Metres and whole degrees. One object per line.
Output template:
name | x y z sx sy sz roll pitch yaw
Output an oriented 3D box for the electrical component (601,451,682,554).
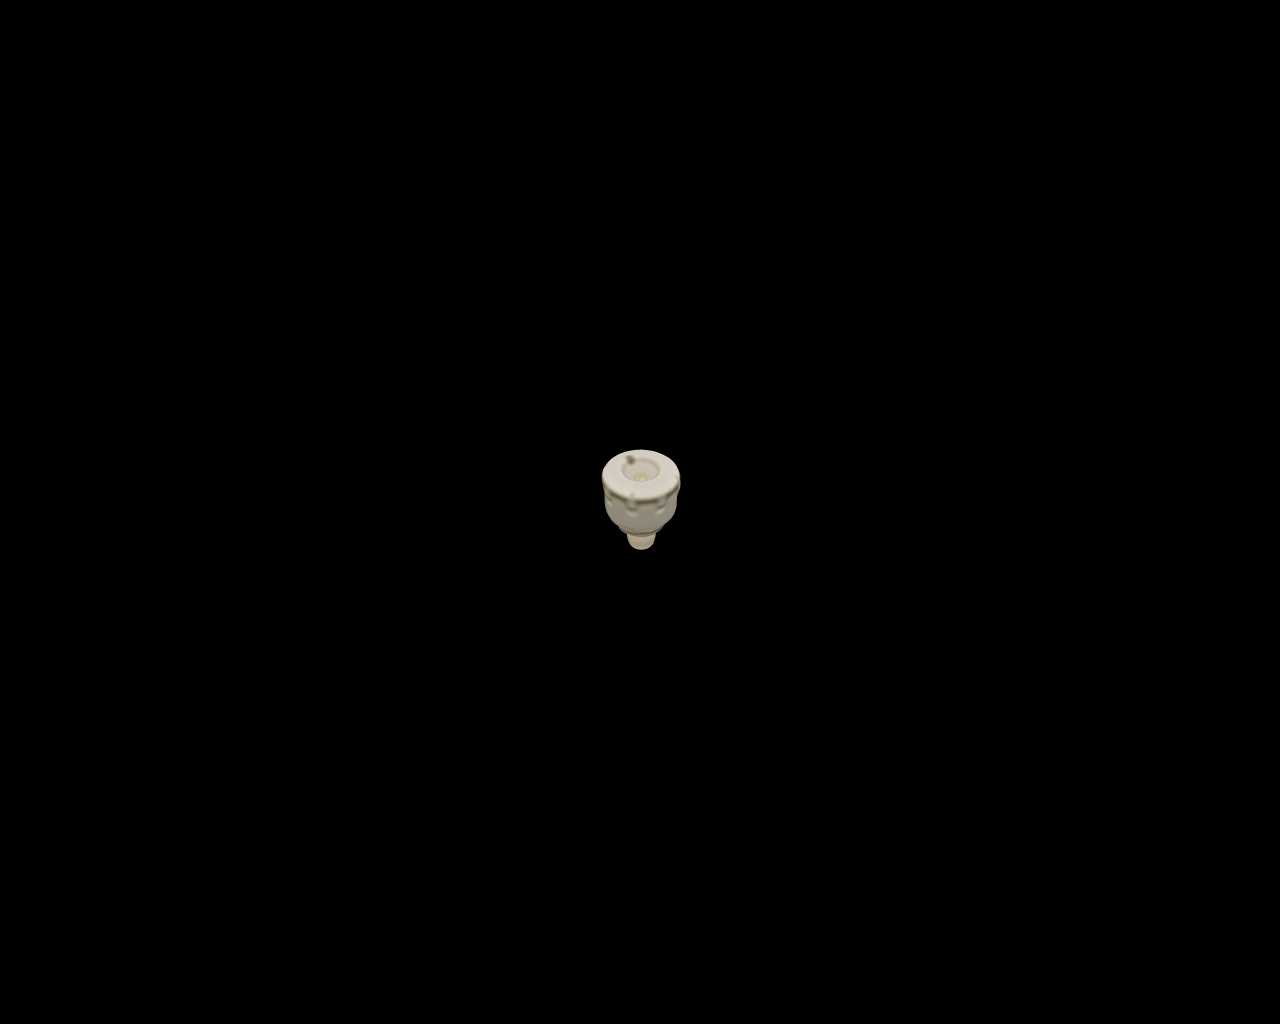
electrical component | 0.001 -0.003 0.650 0.048 0.062 0.048 0 41 0
